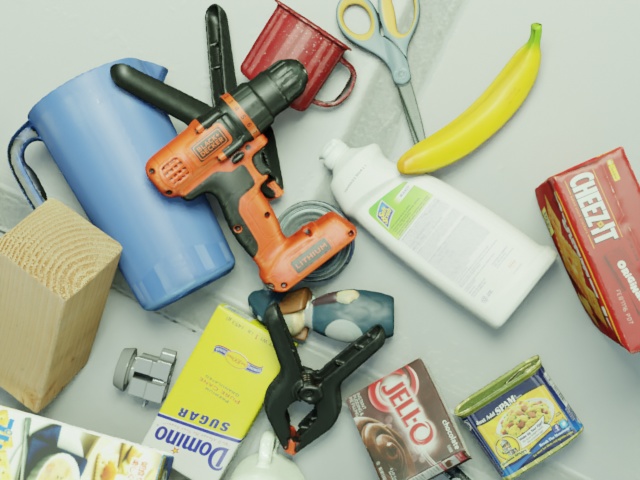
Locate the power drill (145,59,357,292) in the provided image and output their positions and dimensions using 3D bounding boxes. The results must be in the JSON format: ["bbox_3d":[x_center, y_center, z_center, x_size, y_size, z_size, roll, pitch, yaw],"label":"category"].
[{"bbox_3d":[-0.047,-0.059,1.039,0.184,0.057,0.187,-38,102,-1],"label":"power drill"}]

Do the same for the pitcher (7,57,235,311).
[{"bbox_3d":[-0.196,-0.049,1.093,0.149,0.144,0.243,-28,89,36],"label":"pitcher"}]

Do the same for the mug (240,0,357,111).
[{"bbox_3d":[-0.018,-0.179,1.087,0.117,0.093,0.081,30,101,-19],"label":"mug"}]

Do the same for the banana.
[{"bbox_3d":[0.156,-0.128,1.062,0.198,0.069,0.037,-47,43,0],"label":"banana"}]

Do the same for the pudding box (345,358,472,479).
[{"bbox_3d":[0.088,0.188,1.071,0.090,0.039,0.113,-31,57,9],"label":"pudding box"}]

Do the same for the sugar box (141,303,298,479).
[{"bbox_3d":[-0.106,0.164,1.121,0.093,0.048,0.176,29,94,6],"label":"sugar box"}]

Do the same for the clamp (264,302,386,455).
[{"bbox_3d":[-0.020,0.138,1.071,0.120,0.039,0.172,23,113,-5],"label":"clamp"}]

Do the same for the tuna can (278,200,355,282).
[{"bbox_3d":[-0.007,0.001,1.107,0.086,0.033,0.086,0,89,6],"label":"tuna can"}]

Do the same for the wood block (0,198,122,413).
[{"bbox_3d":[-0.276,0.069,1.069,0.091,0.090,0.206,34,137,7],"label":"wood block"}]

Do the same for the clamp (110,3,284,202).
[{"bbox_3d":[-0.099,-0.134,1.095,0.036,0.164,0.210,-20,114,49],"label":"clamp"}]

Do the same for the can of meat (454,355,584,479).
[{"bbox_3d":[0.200,0.178,1.066,0.102,0.057,0.084,-35,88,9],"label":"can of meat"}]

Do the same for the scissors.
[{"bbox_3d":[0.064,-0.175,1.097,0.096,0.016,0.202,0,86,8],"label":"scissors"}]

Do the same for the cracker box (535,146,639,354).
[{"bbox_3d":[0.262,0.009,0.973,0.072,0.213,0.164,-24,87,8],"label":"cracker box"}]

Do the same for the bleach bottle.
[{"bbox_3d":[0.109,-0.023,1.076,0.251,0.068,0.102,39,92,10],"label":"bleach bottle"}]

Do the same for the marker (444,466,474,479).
[{"bbox_3d":[0.152,0.252,1.093,0.121,0.020,0.020,43,97,7],"label":"marker"}]
